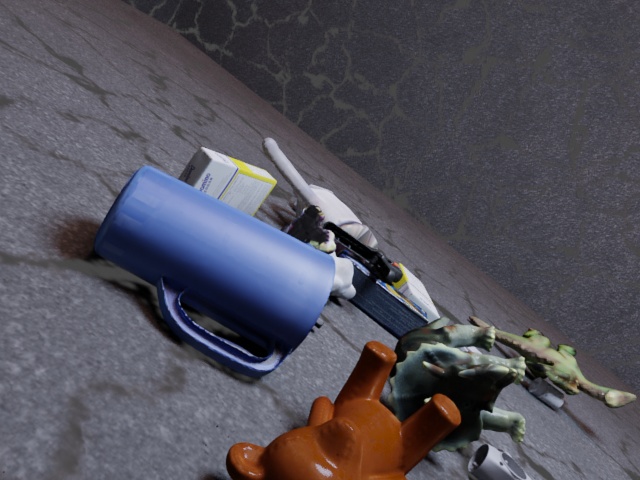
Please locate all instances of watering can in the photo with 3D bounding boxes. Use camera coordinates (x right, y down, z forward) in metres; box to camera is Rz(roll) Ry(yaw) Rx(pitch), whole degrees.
[{"bbox_3d":[0.003,-0.053,1.061,0.228,0.104,0.341,47,-3,41],"label":"watering can"}]

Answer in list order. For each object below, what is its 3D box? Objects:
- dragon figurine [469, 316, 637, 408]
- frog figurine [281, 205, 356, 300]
[{"bbox_3d":[0.556,0.299,1.282,0.413,0.122,0.241,24,2,20],"label":"dragon figurine"},{"bbox_3d":[-0.009,0.043,0.861,0.139,0.124,0.156,39,-26,44],"label":"frog figurine"}]
